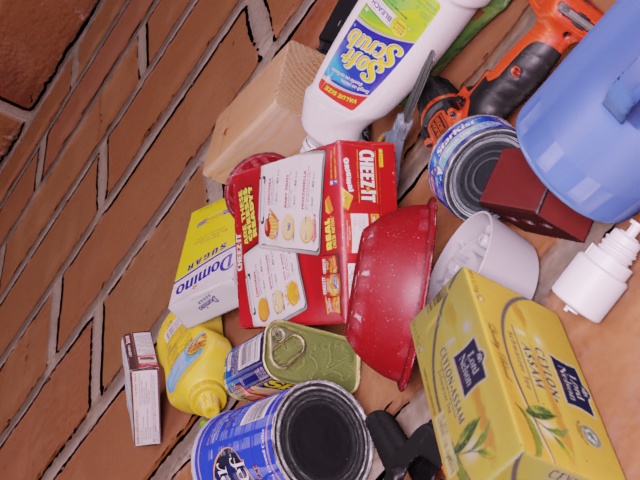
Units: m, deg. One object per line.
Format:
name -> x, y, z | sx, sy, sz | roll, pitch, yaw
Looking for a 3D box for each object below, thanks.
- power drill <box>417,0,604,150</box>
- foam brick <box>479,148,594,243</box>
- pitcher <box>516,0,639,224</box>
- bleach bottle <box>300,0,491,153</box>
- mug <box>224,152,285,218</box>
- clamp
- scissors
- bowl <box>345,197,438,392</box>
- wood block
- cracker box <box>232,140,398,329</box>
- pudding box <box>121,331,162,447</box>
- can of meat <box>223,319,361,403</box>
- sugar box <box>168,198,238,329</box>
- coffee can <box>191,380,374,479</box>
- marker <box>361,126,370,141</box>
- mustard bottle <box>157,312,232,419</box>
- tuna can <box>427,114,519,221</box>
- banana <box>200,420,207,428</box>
power drill -> 0.158, -0.151, 0.940 | 0.188, 0.057, 0.184 | -54, 24, 22
foam brick -> 0.169, -0.035, 0.811 | 0.051, 0.053, 0.078 | -65, 25, -4
pitcher -> 0.234, -0.118, 0.670 | 0.243, 0.149, 0.145 | -47, 32, 37
bleach bottle -> 0.057, -0.166, 1.023 | 0.103, 0.067, 0.251 | 47, 126, 17
mug -> -0.054, -0.031, 1.199 | 0.082, 0.093, 0.117 | -132, 52, -58
clamp -> 0.061, 0.196, 0.781 | 0.210, 0.036, 0.164 | 143, 144, -67
scissors -> 0.076, -0.089, 1.006 | 0.202, 0.016, 0.096 | 122, 152, -67
bowl -> 0.054, 0.040, 0.870 | 0.162, 0.055, 0.162 | 35, -115, -90
wood block -> -0.051, -0.136, 1.255 | 0.206, 0.090, 0.090 | -33, 39, 56
cracker box -> -0.007, 0.001, 1.034 | 0.214, 0.072, 0.164 | -11, 81, 59
pudding box -> -0.216, 0.181, 1.299 | 0.090, 0.039, 0.113 | -123, 29, -60
can of meat -> -0.028, 0.119, 0.982 | 0.084, 0.102, 0.057 | -33, 48, 51
sugar box -> -0.119, 0.017, 1.260 | 0.093, 0.048, 0.176 | -25, 31, 22
coffee can -> -0.035, 0.186, 0.931 | 0.141, 0.102, 0.102 | -29, 42, 50
marker -> 0.045, -0.115, 1.160 | 0.020, 0.020, 0.121 | -44, 31, 35
mustard bottle -> -0.139, 0.143, 1.219 | 0.096, 0.058, 0.192 | -52, 27, 12
tuna can -> 0.132, -0.056, 0.862 | 0.086, 0.086, 0.034 | -57, 28, 13
banana -> -0.113, 0.265, 1.085 | 0.070, 0.037, 0.197 | 128, 156, -51
